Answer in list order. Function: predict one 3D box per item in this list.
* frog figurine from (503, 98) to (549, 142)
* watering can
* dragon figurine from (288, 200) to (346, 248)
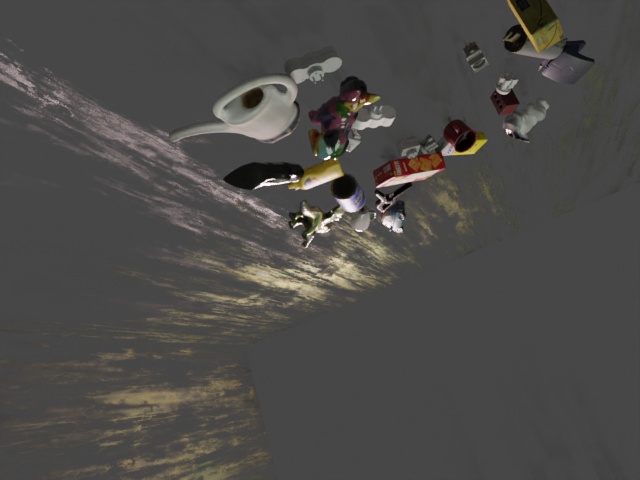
[{"bbox_3d":[0.728,-0.436,1.829,0.137,0.124,0.157,9,110,-35],"label":"frog figurine"},{"bbox_3d":[-0.194,-0.311,1.306,0.345,0.105,0.223,-24,159,23],"label":"watering can"},{"bbox_3d":[0.006,-0.104,2.057,0.245,0.123,0.403,-31,165,-19],"label":"dragon figurine"}]
